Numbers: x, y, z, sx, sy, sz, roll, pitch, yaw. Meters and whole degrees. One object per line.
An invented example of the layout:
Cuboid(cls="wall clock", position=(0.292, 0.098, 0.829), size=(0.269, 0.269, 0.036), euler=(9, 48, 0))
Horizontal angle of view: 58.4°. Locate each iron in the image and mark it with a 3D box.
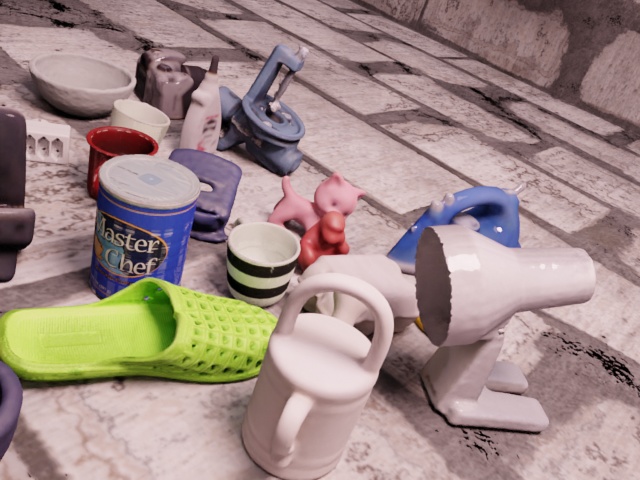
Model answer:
Cuboid(cls="iron", position=(0.218, -0.025, 0.888), size=(0.259, 0.141, 0.118), euler=(-6, 39, -36))

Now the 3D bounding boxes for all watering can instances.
Cuboid(cls="watering can", position=(0.000, 0.105, 0.504), size=(0.101, 0.194, 0.172), euler=(12, 31, -12))

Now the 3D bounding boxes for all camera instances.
Cuboid(cls="camera", position=(-0.272, -0.308, 1.106), size=(0.137, 0.101, 0.142), euler=(-8, 40, -38))

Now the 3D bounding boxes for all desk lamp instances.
Cuboid(cls="desk lamp", position=(0.181, 0.090, 0.611), size=(0.203, 0.213, 0.117), euler=(10, 32, -15))

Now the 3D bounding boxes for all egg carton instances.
Cuboid(cls="egg carton", position=(0.051, 0.069, 0.714), size=(0.151, 0.069, 0.107), euler=(-2, 36, -31))

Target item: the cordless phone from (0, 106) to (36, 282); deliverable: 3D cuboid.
Cuboid(cls="cordless phone", position=(-0.361, -0.054, 0.565), size=(0.148, 0.185, 0.094), euler=(-3, 37, -33))

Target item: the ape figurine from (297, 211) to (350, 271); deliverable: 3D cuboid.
Cuboid(cls="ape figurine", position=(0.007, 0.003, 0.773), size=(0.078, 0.092, 0.076), euler=(6, 33, -21))

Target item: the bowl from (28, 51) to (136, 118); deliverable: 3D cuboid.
Cuboid(cls="bowl", position=(-0.403, -0.255, 0.974), size=(0.167, 0.075, 0.167), euler=(14, 31, -8))

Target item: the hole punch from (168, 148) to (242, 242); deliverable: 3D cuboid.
Cuboid(cls="hole punch", position=(-0.165, -0.062, 0.782), size=(0.109, 0.091, 0.101), euler=(15, 31, -7))

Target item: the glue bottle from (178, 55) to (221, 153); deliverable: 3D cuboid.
Cuboid(cls="glue bottle", position=(-0.188, -0.218, 0.938), size=(0.037, 0.173, 0.078), euler=(27, 31, 13))

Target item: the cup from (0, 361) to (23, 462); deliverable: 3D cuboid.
Cuboid(cls="cup", position=(-0.262, 0.134, 0.409), size=(0.092, 0.095, 0.117), euler=(7, 33, -20))

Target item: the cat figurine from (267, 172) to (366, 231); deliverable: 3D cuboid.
Cuboid(cls="cat figurine", position=(-0.002, -0.056, 0.836), size=(0.128, 0.118, 0.067), euler=(17, 30, -4))

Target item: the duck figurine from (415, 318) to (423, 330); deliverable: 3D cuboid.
Cuboid(cls="duck figurine", position=(0.176, 0.083, 0.745), size=(0.104, 0.086, 0.078), euler=(37, 35, 27))

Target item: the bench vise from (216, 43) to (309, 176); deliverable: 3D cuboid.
Cuboid(cls="bench vise", position=(-0.109, -0.237, 0.967), size=(0.207, 0.220, 0.121), euler=(18, 30, -2))
